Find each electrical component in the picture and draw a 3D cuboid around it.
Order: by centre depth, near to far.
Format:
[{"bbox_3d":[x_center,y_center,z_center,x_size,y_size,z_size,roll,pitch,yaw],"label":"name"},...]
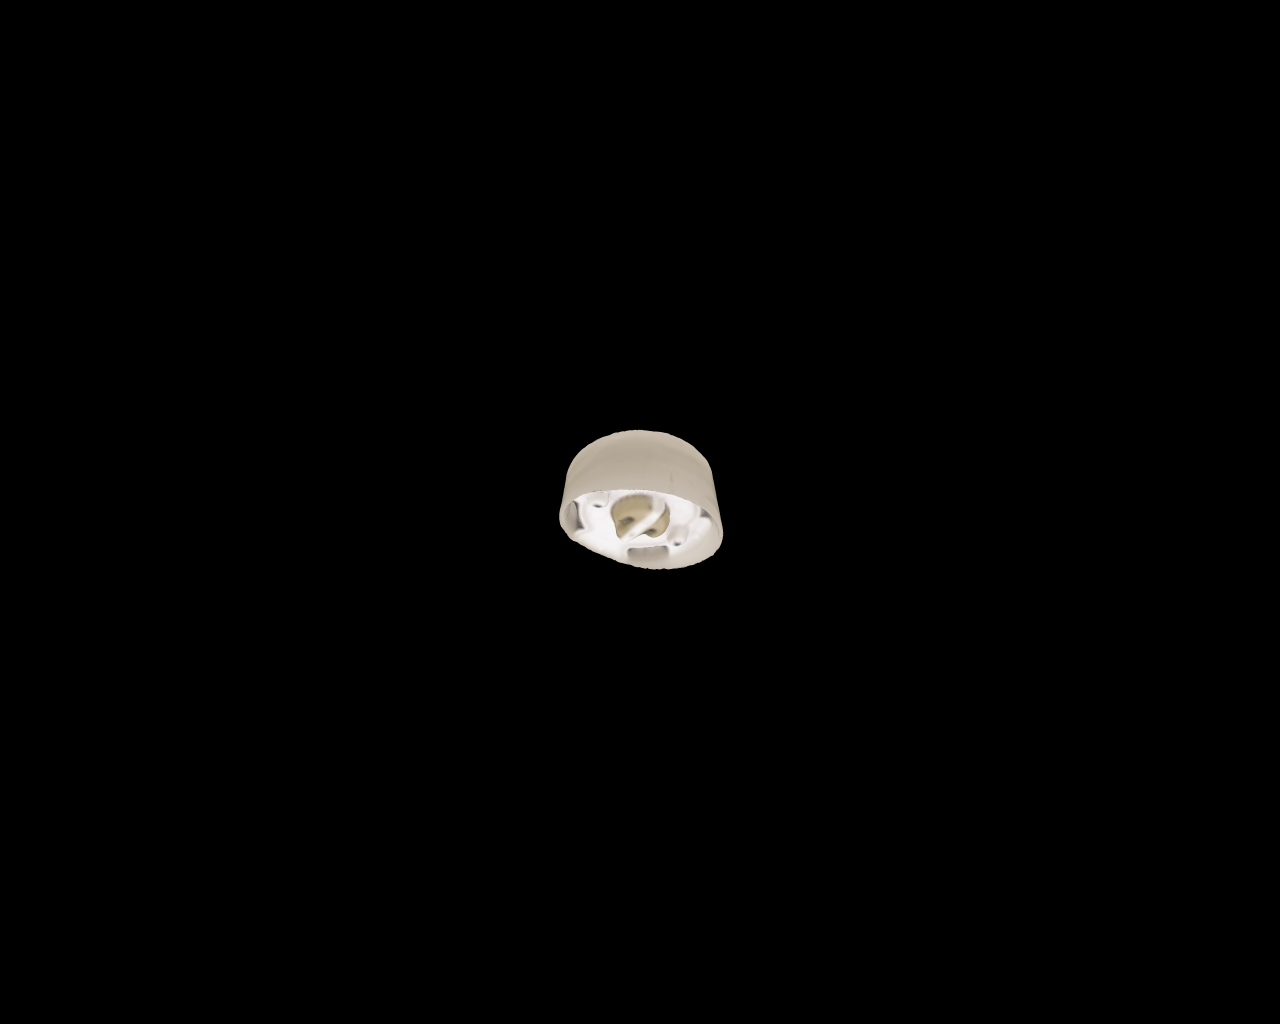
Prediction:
[{"bbox_3d":[0.001,-0.003,0.650,0.099,0.064,0.099,0,-40,0],"label":"electrical component"}]
